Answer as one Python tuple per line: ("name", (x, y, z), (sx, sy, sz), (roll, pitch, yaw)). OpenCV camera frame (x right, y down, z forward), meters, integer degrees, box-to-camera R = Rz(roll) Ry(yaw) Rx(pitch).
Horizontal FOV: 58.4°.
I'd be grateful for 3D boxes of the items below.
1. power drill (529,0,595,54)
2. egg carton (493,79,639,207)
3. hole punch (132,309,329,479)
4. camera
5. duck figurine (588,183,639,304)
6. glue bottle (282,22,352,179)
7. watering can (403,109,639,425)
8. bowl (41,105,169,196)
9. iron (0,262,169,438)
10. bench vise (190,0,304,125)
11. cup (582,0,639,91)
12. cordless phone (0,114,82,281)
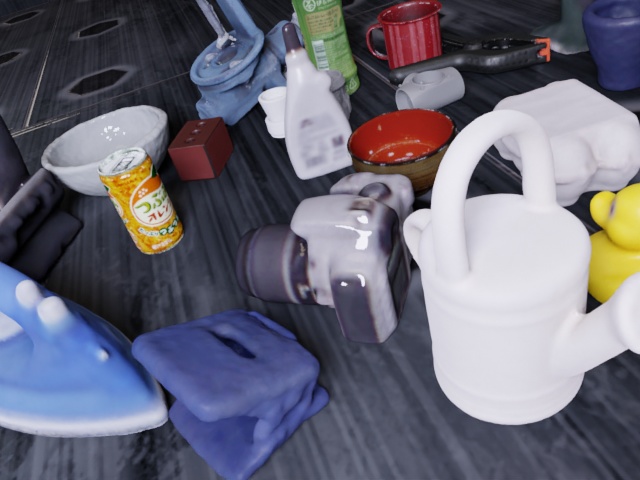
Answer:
("power drill", (0.323, -0.366, 0.755), (0.076, 0.209, 0.228), (-26, 37, -13))
("egg carton", (0.234, -0.098, 0.555), (0.107, 0.069, 0.150), (-18, 36, -2))
("hole punch", (-0.062, 0.090, 0.401), (0.101, 0.091, 0.108), (-38, 41, -27))
("camera", (0.004, 0.002, 0.484), (0.136, 0.101, 0.143), (0, 39, 21))
("duck figurine", (0.233, 0.003, 0.408), (0.077, 0.086, 0.104), (-26, 37, -13))
("glue bottle", (-0.012, -0.154, 0.634), (0.078, 0.173, 0.037), (-18, 36, -2))
("watering can", (0.116, 0.016, 0.344), (0.172, 0.194, 0.101), (11, 44, 32))
("bowl", (-0.268, -0.107, 0.754), (0.167, 0.075, 0.167), (-10, 36, 8))
("iron", (-0.239, 0.066, 0.458), (0.257, 0.142, 0.119), (8, 43, 30))
("bench vise", (-0.116, -0.297, 0.822), (0.121, 0.220, 0.208), (13, 45, 34))
("cup", (0.346, -0.229, 0.663), (0.091, 0.095, 0.117), (-12, 36, 6))
("cordless phone", (-0.357, -0.052, 0.621), (0.094, 0.185, 0.147), (-10, 37, 9))
